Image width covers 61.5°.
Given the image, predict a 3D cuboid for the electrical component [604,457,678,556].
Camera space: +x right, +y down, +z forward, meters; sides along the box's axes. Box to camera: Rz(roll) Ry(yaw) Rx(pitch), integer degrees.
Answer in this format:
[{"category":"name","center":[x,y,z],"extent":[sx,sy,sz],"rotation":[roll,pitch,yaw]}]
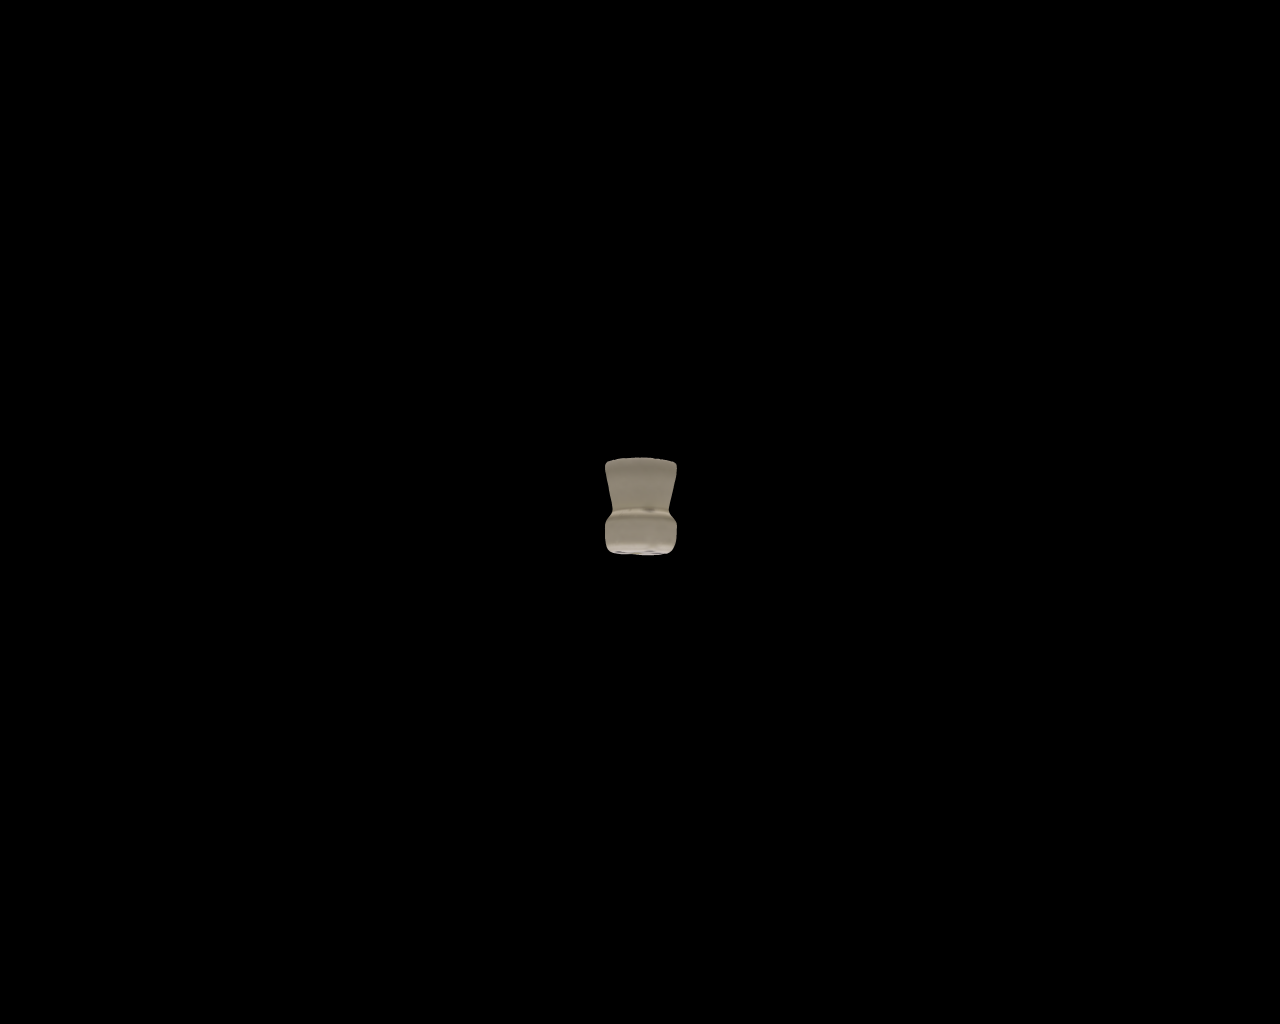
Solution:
[{"category":"electrical component","center":[0.001,-0.003,0.650],"extent":[0.045,0.055,0.045],"rotation":[0,-7,0]}]
